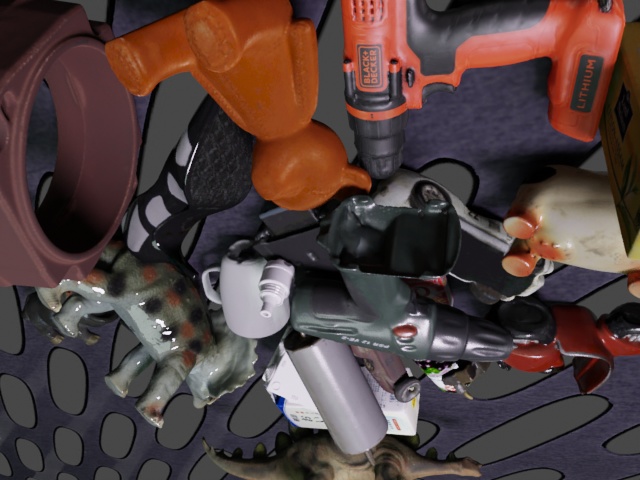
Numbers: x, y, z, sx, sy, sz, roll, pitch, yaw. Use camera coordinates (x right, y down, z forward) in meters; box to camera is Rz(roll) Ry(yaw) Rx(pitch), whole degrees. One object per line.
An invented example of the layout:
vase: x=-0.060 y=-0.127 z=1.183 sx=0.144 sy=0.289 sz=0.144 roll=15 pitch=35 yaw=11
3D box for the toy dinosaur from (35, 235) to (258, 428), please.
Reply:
toy dinosaur: x=-0.216 y=0.082 z=0.681 sx=0.131 sy=0.192 sz=0.404 roll=-1 pitch=125 yaw=49

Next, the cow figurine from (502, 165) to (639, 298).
cow figurine: x=0.258 y=-0.021 z=0.430 sx=0.195 sy=0.127 sz=0.085 roll=8 pitch=141 yaw=32

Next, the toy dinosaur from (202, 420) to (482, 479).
toy dinosaur: x=0.012 y=0.355 z=0.855 sx=0.472 sy=0.199 sz=0.104 roll=-7 pitch=126 yaw=11

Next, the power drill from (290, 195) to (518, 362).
power drill: x=0.081 y=0.048 z=0.499 sx=0.232 sy=0.086 sz=0.207 roll=6 pitch=153 yaw=10

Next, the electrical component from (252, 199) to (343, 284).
electrical component: x=-0.001 y=-0.002 z=0.570 sx=0.115 sy=0.058 sz=0.134 roll=-19 pitch=129 yaw=32

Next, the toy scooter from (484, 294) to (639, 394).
toy scooter: x=0.275 y=0.124 z=0.609 sx=0.184 sy=0.075 sz=0.135 roll=0 pitch=136 yaw=12

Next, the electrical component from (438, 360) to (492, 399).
electrical component: x=0.175 y=0.138 z=0.645 sx=0.078 sy=0.102 sz=0.045 roll=43 pitch=130 yaw=3

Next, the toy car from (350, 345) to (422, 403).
toy car: x=0.067 y=0.132 z=0.673 sx=0.053 sy=0.089 sz=0.201 roll=-35 pitch=132 yaw=-7

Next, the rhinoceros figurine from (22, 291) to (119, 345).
rhinoceros figurine: x=-0.359 y=0.093 z=0.793 sx=0.190 sy=0.073 sz=0.112 roll=-12 pitch=122 yaw=32

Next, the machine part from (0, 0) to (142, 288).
machine part: x=-0.229 y=-0.077 z=0.447 sx=0.087 sy=0.201 sz=0.200 roll=9 pitch=139 yaw=5

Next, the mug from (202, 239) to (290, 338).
mug: x=-0.092 y=0.050 z=0.651 sx=0.110 sy=0.081 sz=0.107 roll=14 pitch=131 yaw=20

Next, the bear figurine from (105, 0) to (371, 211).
bear figurine: x=-0.048 y=-0.089 z=0.419 sx=0.120 sy=0.132 sz=0.195 roll=0 pitch=123 yaw=34

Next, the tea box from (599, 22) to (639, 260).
tea box: x=0.235 y=-0.067 z=0.330 sx=0.098 sy=0.170 sz=0.068 roll=5 pitch=139 yaw=15

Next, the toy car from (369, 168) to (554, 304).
toy car: x=0.136 y=0.000 z=0.529 sx=0.202 sy=0.056 sz=0.073 roll=27 pitch=133 yaw=-14

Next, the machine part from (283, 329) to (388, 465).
machine part: x=0.022 y=0.186 z=0.695 sx=0.079 sy=0.079 sz=0.243 roll=-18 pitch=106 yaw=34

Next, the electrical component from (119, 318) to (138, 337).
electrical component: x=-0.258 y=0.120 z=0.802 sx=0.119 sy=0.048 sz=0.074 roll=-10 pitch=132 yaw=25

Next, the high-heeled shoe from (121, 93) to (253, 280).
high-heeled shoe: x=-0.150 y=-0.070 z=0.560 sx=0.145 sy=0.086 sz=0.248 roll=39 pitch=123 yaw=29
